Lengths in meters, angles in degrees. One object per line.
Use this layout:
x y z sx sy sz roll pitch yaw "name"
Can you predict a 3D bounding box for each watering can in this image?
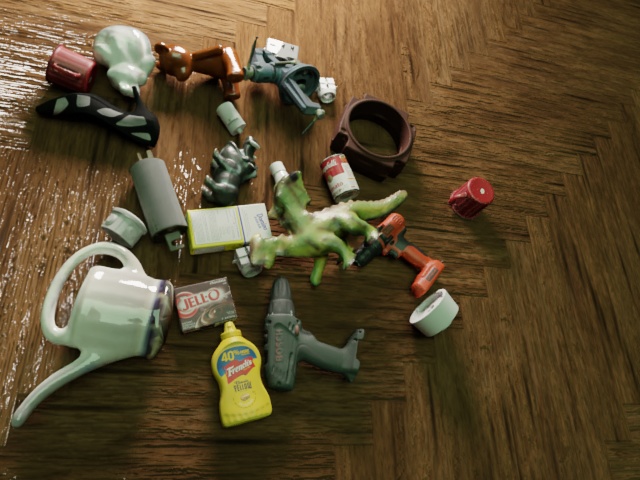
-0.394 0.168 0.935 0.224 0.355 0.102 13 -30 -13 "watering can"

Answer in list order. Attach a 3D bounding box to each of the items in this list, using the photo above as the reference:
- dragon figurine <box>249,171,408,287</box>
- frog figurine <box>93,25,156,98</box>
0.004 -0.058 1.153 0.417 0.242 0.120 -45 3 -28 "dragon figurine"
-0.456 -0.416 1.196 0.137 0.163 0.120 15 -41 -31 "frog figurine"
